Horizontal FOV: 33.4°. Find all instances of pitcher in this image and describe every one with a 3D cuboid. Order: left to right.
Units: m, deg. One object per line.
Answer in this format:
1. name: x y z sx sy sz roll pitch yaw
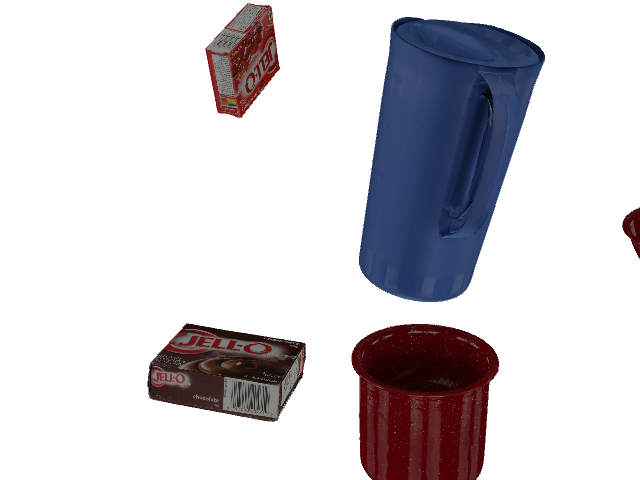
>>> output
1. pitcher: 0.109 -0.065 0.948 0.145 0.243 0.149 22 29 22

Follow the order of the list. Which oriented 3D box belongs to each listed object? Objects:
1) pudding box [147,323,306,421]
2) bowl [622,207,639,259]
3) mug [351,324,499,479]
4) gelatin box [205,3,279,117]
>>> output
1. pudding box: -0.077 0.109 0.897 0.113 0.039 0.090 10 20 10
2. bowl: 0.399 0.010 1.121 0.162 0.055 0.162 -3 23 1
3. mug: 0.072 0.106 0.698 0.093 0.081 0.117 11 26 25
4. gelatin box: -0.072 -0.173 1.021 0.030 0.073 0.089 14 46 21
